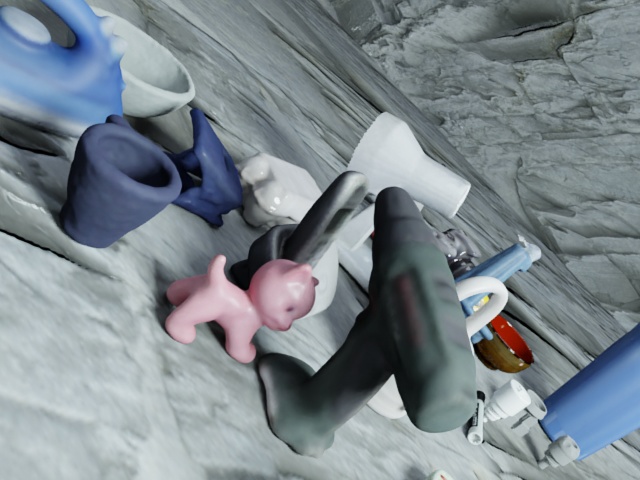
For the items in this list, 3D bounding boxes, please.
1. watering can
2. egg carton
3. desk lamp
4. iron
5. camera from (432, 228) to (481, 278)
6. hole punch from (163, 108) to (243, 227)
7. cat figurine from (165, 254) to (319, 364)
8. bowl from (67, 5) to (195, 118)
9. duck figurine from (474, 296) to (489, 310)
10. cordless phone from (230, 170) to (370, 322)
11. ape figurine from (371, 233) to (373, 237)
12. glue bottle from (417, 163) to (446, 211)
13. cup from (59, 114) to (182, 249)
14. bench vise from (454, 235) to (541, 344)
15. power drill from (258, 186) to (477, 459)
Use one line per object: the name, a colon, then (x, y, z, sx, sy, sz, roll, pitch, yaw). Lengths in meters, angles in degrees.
watering can: (0.122, 0.101, 0.649, 0.101, 0.193, 0.172, 5, 44, -57)
egg carton: (-0.052, -0.060, 0.795, 0.151, 0.069, 0.107, 13, 38, -52)
desk lamp: (0.104, -0.052, 0.858, 0.203, 0.213, 0.118, 47, 22, 6)
iron: (-0.281, -0.202, 0.557, 0.259, 0.141, 0.118, 24, 29, -40)
camera: (0.259, 0.049, 1.097, 0.144, 0.100, 0.136, 13, 37, -52)
hole punch: (-0.131, -0.087, 0.678, 0.101, 0.091, 0.108, 28, 27, -34)
cat figurine: (-0.059, 0.049, 0.528, 0.128, 0.117, 0.067, 27, 28, -36)
bowl: (-0.245, -0.207, 0.715, 0.168, 0.074, 0.167, 37, 23, -18)
duck figurine: (0.246, 0.113, 0.983, 0.078, 0.086, 0.104, 17, 35, -49)
cordless phone: (0.006, 0.002, 0.633, 0.094, 0.185, 0.148, 50, 23, 14)
ape figurine: (0.138, -0.023, 1.027, 0.076, 0.092, 0.078, 43, 22, -3)
glue bottle: (0.173, -0.079, 1.077, 0.078, 0.173, 0.037, 28, 27, -34)
cup: (-0.189, -0.049, 0.507, 0.092, 0.094, 0.117, 18, 34, -48)
bench vise: (0.203, 0.085, 0.782, 0.121, 0.219, 0.208, 49, 23, 12)
power drill: (0.039, 0.085, 0.514, 0.076, 0.208, 0.229, 26, 28, -37)
